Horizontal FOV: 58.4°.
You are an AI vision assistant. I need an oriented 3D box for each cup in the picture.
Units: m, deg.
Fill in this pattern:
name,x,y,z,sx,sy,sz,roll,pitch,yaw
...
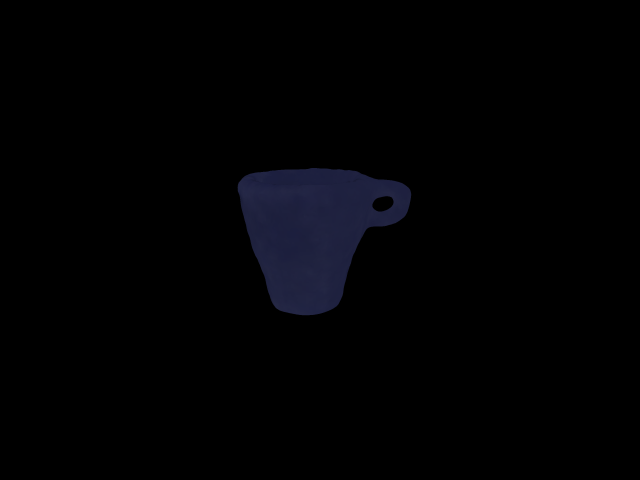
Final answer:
name,x,y,z,sx,sy,sz,roll,pitch,yaw
cup,0.004,0.001,0.400,0.118,0.095,0.091,-1,15,-5
